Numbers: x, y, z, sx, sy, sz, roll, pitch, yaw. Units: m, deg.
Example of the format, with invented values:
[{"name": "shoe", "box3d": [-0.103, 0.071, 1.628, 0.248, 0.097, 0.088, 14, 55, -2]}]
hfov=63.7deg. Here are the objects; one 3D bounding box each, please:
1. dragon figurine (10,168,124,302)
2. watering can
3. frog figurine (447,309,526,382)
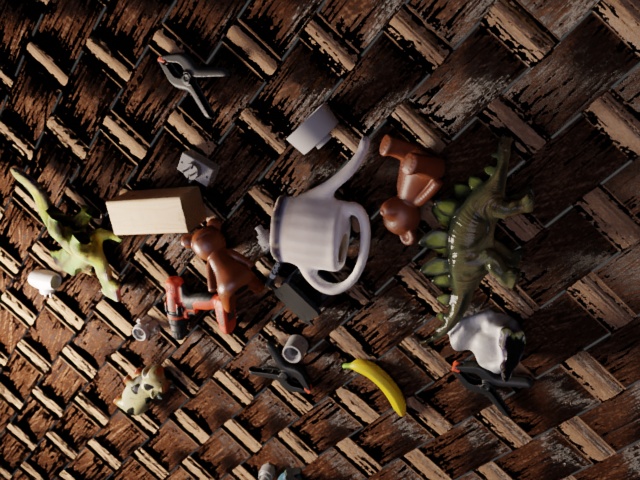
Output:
[{"name": "dragon figurine", "box3d": [-0.669, 0.007, 1.362, 0.410, 0.124, 0.238, 40, 126, 1]}, {"name": "watering can", "box3d": [0.003, -0.056, 1.110, 0.224, 0.105, 0.345, 8, 100, 16]}, {"name": "frog figurine", "box3d": [0.351, 0.211, 1.109, 0.160, 0.124, 0.135, 15, 132, 53]}]
